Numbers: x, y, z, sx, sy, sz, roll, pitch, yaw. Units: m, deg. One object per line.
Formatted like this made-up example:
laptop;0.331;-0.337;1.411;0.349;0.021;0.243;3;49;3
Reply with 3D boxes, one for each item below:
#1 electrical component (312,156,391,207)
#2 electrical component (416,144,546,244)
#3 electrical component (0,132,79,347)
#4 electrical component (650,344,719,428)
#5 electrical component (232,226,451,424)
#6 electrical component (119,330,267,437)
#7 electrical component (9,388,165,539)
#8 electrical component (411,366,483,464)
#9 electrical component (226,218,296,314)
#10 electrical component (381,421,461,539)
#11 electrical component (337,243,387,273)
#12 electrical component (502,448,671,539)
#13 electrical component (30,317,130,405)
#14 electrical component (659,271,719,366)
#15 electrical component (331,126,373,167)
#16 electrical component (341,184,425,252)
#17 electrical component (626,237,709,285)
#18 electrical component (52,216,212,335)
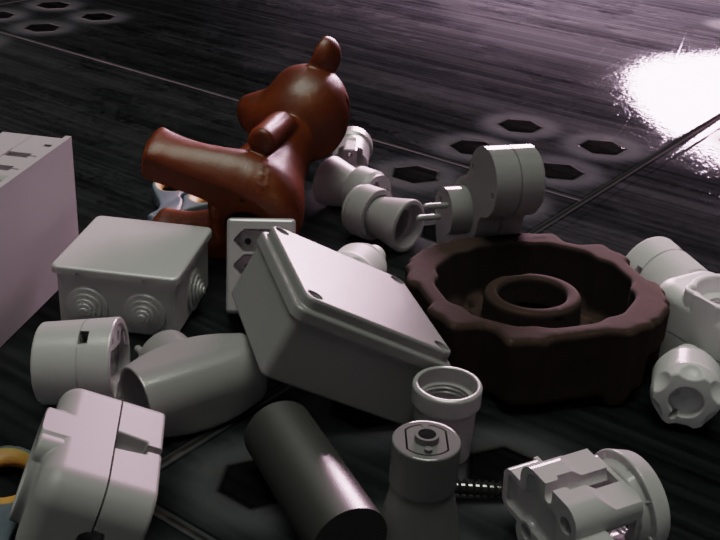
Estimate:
electrical component;-0.007;-0.070;0.935;0.055;0.045;0.045;22;32;33
electrical component;0.080;-0.045;0.809;0.074;0.138;0.052;-5;67;-16
electrical component;-0.258;-0.014;0.722;0.060;0.105;0.186;7;26;9
electrical component;0.206;0.068;0.676;0.043;0.043;0.062;10;26;13
electrical component;-0.014;0.033;0.664;0.109;0.056;0.108;23;17;-26
electrical component;-0.110;0.061;0.654;0.077;0.043;0.079;-16;31;-34
electrical component;-0.135;0.103;0.531;0.059;0.053;0.095;20;19;-15
electrical component;0.049;0.085;0.621;0.040;0.046;0.040;2;26;-1
electrical component;-0.071;-0.001;0.772;0.047;0.065;0.077;1;-3;-6
electrical component;0.032;0.110;0.545;0.044;0.065;0.044;3;26;-1
electrical component;0.000;0.000;0.793;0.043;0.043;0.062;13;26;19
electrical component;0.116;0.122;0.539;0.057;0.058;0.078;-12;30;-22
electrical component;-0.168;0.056;0.648;0.047;0.055;0.055;0;26;1
electrical component;0.244;0.041;0.717;0.054;0.059;0.095;-12;30;-28
electrical component;-0.009;-0.109;1.023;0.040;0.040;0.046;4;32;1
electrical component;0.018;-0.043;0.882;0.055;0.045;0.045;22;32;34
electrical component;0.224;0.010;0.785;0.055;0.055;0.047;-9;32;-24
electrical component;-0.158;0.004;0.760;0.100;0.048;0.099;6;26;6
